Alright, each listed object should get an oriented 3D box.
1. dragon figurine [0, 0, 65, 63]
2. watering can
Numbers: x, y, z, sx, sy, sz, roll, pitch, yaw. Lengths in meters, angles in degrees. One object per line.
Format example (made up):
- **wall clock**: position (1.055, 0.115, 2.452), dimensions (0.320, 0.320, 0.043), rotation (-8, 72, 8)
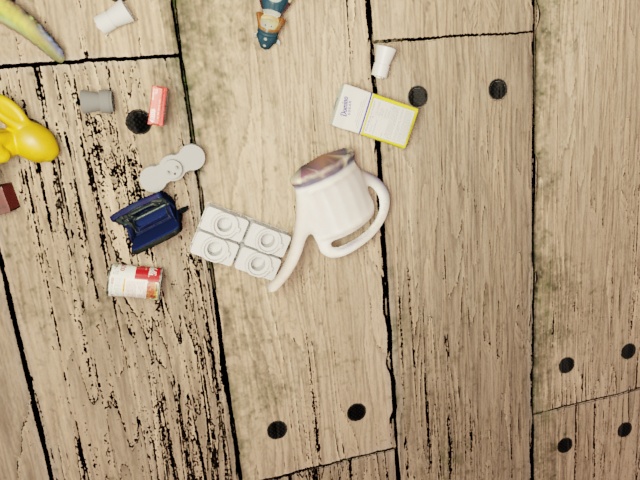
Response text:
- **dragon figurine**: position (-0.656, -0.449, 0.878), dimensions (0.242, 0.124, 0.404), rotation (-22, 114, 10)
- **watering can**: position (0.003, -0.055, 1.086), dimensions (0.351, 0.104, 0.221), rotation (-32, 109, -23)
